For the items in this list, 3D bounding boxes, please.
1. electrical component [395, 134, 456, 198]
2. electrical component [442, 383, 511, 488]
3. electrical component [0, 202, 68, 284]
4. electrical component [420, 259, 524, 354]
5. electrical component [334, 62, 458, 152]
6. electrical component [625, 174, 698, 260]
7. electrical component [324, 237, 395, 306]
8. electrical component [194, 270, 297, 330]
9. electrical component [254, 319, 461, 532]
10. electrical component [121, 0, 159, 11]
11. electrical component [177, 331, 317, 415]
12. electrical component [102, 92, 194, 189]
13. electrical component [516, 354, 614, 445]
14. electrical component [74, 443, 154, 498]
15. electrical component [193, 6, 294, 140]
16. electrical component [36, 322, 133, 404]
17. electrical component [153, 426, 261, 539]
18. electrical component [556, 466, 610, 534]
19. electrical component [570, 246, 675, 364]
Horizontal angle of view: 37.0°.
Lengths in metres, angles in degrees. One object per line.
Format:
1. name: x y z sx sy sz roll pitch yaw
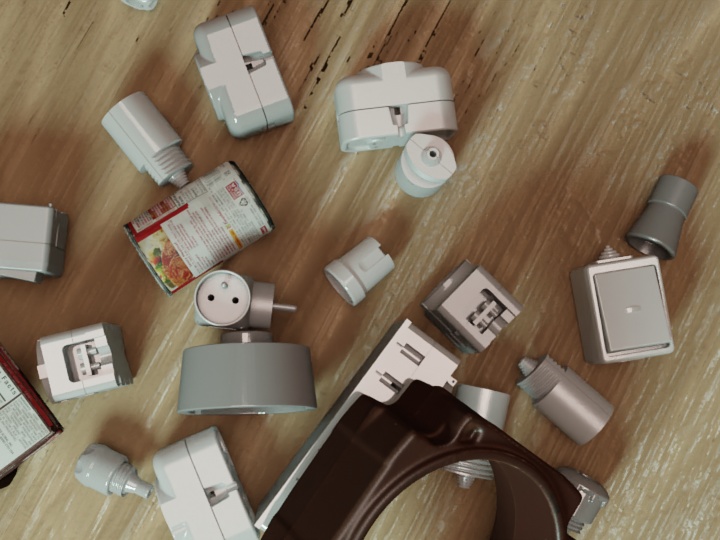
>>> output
1. electrical component: 0.054 -0.086 0.870 0.043 0.081 0.043 0 85 -4
2. electrical component: 0.093 0.136 0.873 0.043 0.043 0.081 13 84 -3
3. electrical component: -0.287 -0.022 0.852 0.096 0.061 0.061 5 85 -3
4. electrical component: 0.086 0.029 0.858 0.056 0.089 0.050 45 84 1
5. electrical component: 0.028 -0.135 0.886 0.095 0.053 0.059 -7 86 -4
6. electrical component: 0.256 -0.047 0.901 0.044 0.044 0.065 28 79 -1
7. electrical component: 0.000 0.000 0.881 0.046 0.040 0.040 -39 89 -12
8. electrical component: -0.089 0.027 0.853 0.079 0.077 0.043 7 84 -4
9. electrical component: 0.000 0.132 0.836 0.060 0.105 0.186 37 84 0
10. electrical component: -0.178 -0.249 0.893 0.035 0.035 0.061 17 82 -2
11. electrical component: -0.088 0.079 0.836 0.108 0.108 0.060 -1 79 -4
12. electrical component: -0.168 -0.100 0.876 0.043 0.043 0.081 -39 89 -6
13. electrical component: 0.163 0.100 0.880 0.081 0.043 0.043 41 84 0
14. electrical component: -0.193 0.163 0.852 0.061 0.035 0.035 23 84 10
15. electrical component: -0.098 -0.159 0.880 0.059 0.053 0.095 -21 87 -5
16. electrical component: -0.215 0.072 0.835 0.056 0.089 0.050 -14 86 -5
17. electrical component: -0.124 0.179 0.850 0.059 0.053 0.095 -23 87 -5
18. electrical component: 0.169 0.194 0.873 0.048 0.048 0.062 29 91 -1
19. electrical component: 0.214 0.026 0.881 0.062 0.061 0.096 -9 86 -4
